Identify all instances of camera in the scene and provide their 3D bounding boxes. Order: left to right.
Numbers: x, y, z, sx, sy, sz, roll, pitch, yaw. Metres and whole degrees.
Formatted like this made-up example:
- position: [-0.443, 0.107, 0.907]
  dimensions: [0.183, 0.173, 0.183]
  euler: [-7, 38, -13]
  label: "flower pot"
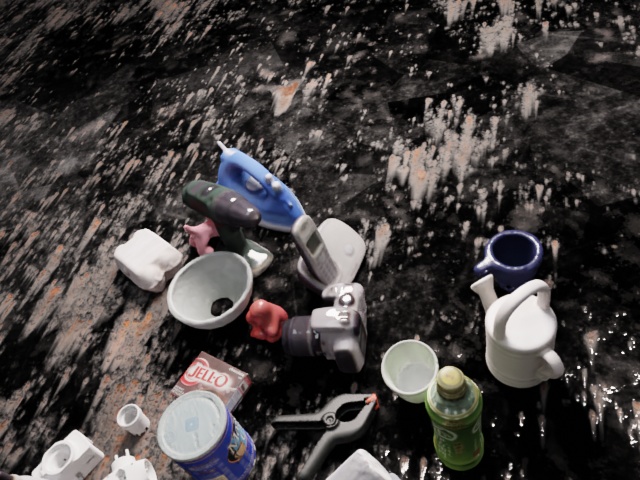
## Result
- position: [0.007, 0.143, 0.970]
  dimensions: [0.136, 0.101, 0.143]
  euler: [-4, 49, 14]
  label: "camera"

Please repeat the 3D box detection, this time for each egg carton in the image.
- position: [-0.357, 0.042, 1.190]
  dimensions: [0.149, 0.069, 0.107]
  euler: [29, 63, 35]
  label: "egg carton"

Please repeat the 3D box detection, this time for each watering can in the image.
- position: [0.286, 0.124, 0.838]
  dimensions: [0.172, 0.194, 0.101]
  euler: [27, 62, 34]
  label: "watering can"

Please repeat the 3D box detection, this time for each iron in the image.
- position: [-0.126, -0.118, 1.211]
  dimensions: [0.257, 0.142, 0.119]
  euler: [32, 65, 36]
  label: "iron"

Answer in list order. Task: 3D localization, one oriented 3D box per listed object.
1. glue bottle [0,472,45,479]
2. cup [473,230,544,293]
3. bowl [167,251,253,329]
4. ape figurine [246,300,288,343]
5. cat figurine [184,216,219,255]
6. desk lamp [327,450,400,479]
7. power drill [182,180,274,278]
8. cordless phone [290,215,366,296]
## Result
- position: [-0.425, 0.377, 0.846]
  dimensions: [0.078, 0.173, 0.037]
  euler: [-17, 47, 2]
  label: "glue bottle"
- position: [0.313, 0.051, 0.962]
  dimensions: [0.118, 0.095, 0.091]
  euler: [-24, 47, -5]
  label: "cup"
- position: [-0.197, 0.106, 1.082]
  dimensions: [0.167, 0.075, 0.167]
  euler: [-8, 48, 10]
  label: "bowl"
- position: [-0.098, 0.138, 1.012]
  dimensions: [0.076, 0.092, 0.077]
  euler: [-27, 48, -8]
  label: "ape figurine"
- position: [-0.229, -0.047, 1.197]
  dimensions: [0.128, 0.118, 0.067]
  euler: [-40, 50, -18]
  label: "cat figurine"
- position: [0.029, 0.352, 0.702]
  dimensions: [0.203, 0.214, 0.117]
  euler: [-36, 49, -15]
  label: "desk lamp"
- position: [-0.165, -0.024, 1.095]
  dimensions: [0.228, 0.209, 0.076]
  euler: [29, 63, 35]
  label: "power drill"
- position: [0.009, 0.004, 1.034]
  dimensions: [0.093, 0.185, 0.148]
  euler: [11, 54, 25]
  label: "cordless phone"
